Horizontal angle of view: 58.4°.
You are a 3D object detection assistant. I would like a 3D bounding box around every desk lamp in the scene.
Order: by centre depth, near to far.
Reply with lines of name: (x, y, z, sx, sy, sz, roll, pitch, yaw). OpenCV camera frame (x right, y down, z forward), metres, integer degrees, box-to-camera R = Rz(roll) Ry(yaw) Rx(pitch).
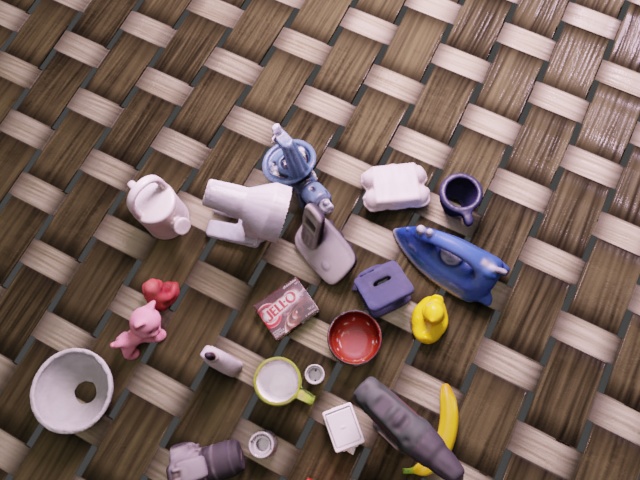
desk lamp: (-0.153, -0.056, 1.195, 0.203, 0.213, 0.118, 11, 74, 6)

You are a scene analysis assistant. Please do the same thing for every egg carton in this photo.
egg carton: (0.167, -0.116, 1.276, 0.150, 0.069, 0.107, -7, 73, 0)

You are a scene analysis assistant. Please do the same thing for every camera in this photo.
camera: (-0.214, 0.451, 1.101, 0.137, 0.101, 0.143, -17, 73, -3)

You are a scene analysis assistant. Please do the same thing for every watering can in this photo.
watering can: (-0.345, -0.074, 1.218, 0.172, 0.194, 0.101, 16, 74, 7)

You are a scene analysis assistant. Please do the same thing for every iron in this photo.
iron: (0.268, 0.026, 1.191, 0.258, 0.141, 0.119, 30, 77, 11)

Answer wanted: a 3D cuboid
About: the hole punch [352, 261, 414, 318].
hole punch: (0.130, 0.099, 1.200, 0.109, 0.091, 0.101, -26, 74, -6)

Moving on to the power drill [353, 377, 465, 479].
power drill: (0.159, 0.351, 1.060, 0.229, 0.208, 0.076, 41, 79, 13)

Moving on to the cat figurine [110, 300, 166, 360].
cat figurine: (-0.374, 0.185, 1.180, 0.128, 0.118, 0.067, -36, 75, -8)

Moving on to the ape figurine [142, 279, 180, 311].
ape figurine: (-0.345, 0.108, 1.216, 0.077, 0.092, 0.076, 24, 75, 10)

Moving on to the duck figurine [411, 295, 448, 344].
duck figurine: (0.229, 0.160, 1.180, 0.077, 0.086, 0.104, 17, 74, 8)

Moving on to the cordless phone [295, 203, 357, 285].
cordless phone: (0.011, 0.004, 1.185, 0.094, 0.185, 0.147, -41, 75, -9)

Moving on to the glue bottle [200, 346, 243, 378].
glue bottle: (-0.203, 0.235, 1.129, 0.078, 0.173, 0.037, 28, 76, 11)

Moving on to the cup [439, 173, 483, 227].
cup: (0.303, -0.075, 1.245, 0.091, 0.095, 0.117, -13, 73, -1)

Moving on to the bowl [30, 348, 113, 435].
bowl: (-0.493, 0.308, 1.169, 0.167, 0.075, 0.167, -1, 73, 2)

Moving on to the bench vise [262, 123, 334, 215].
bench vise: (-0.038, -0.156, 1.217, 0.207, 0.220, 0.121, 32, 77, 11)
